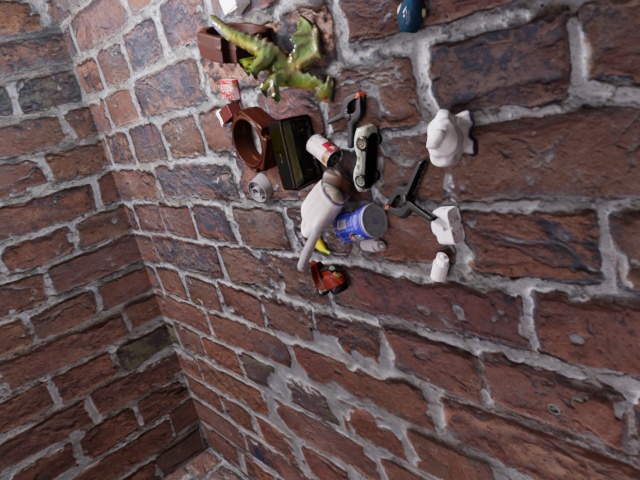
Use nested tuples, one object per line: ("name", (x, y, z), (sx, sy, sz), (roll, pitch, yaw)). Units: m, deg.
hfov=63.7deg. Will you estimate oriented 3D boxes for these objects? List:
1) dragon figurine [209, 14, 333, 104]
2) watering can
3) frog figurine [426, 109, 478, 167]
("dragon figurine", (-0.112, -0.550, 1.499), (0.243, 0.408, 0.123), (-37, 8, 1))
("watering can", (0.005, -0.079, 1.575), (0.103, 0.356, 0.220), (26, -51, -18))
("frog figurine", (0.286, -0.233, 1.205), (0.161, 0.134, 0.124), (-24, 41, -36))
